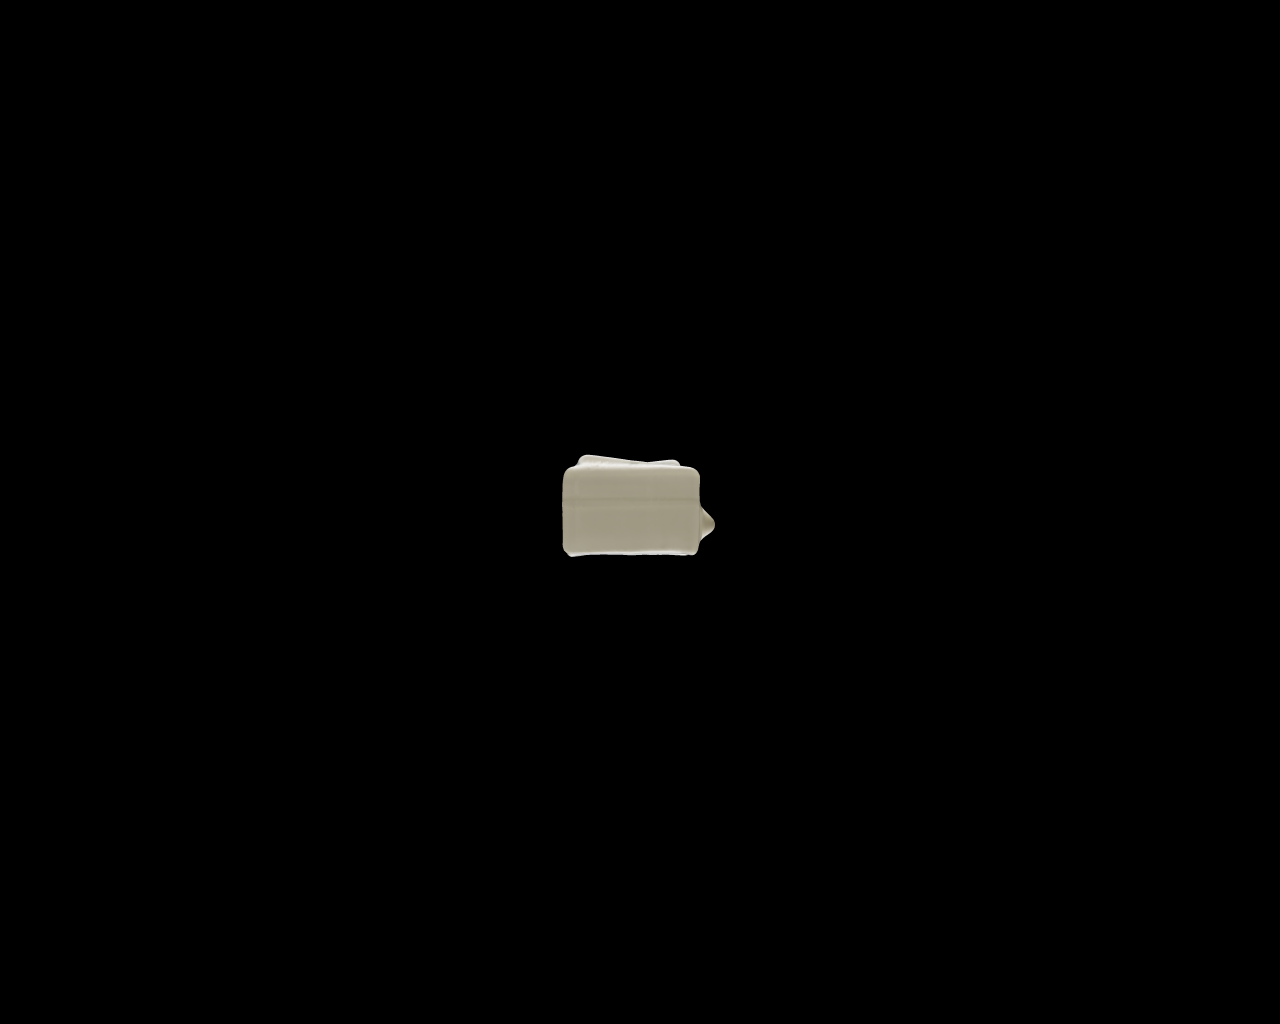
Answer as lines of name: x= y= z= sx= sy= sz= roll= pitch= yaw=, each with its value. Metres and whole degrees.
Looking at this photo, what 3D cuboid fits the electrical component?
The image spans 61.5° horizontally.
electrical component: x=0.001 y=-0.003 z=0.650 sx=0.096 sy=0.061 sz=0.061 roll=0 pitch=-4 yaw=-2
